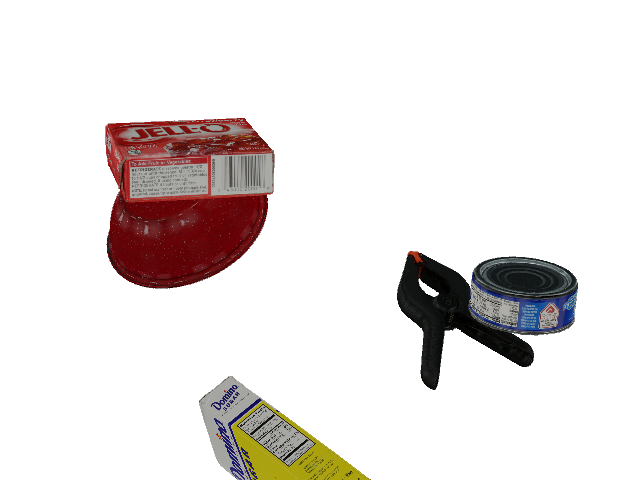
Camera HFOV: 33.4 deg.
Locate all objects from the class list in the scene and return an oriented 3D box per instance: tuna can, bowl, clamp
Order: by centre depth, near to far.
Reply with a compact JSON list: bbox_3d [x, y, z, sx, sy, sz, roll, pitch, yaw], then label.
[{"bbox_3d":[0.164,0.043,0.862,0.086,0.034,0.086,2,21,-1],"label":"tuna can"},{"bbox_3d":[-0.133,-0.033,0.993,0.162,0.162,0.055,0,-41,20],"label":"bowl"},{"bbox_3d":[0.138,0.076,1.079,0.120,0.171,0.039,0,-45,-19],"label":"clamp"}]

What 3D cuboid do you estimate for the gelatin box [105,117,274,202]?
[{"bbox_3d":[-0.078,-0.049,0.630,0.089,0.030,0.073,-4,22,-17],"label":"gelatin box"}]

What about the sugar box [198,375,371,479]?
[{"bbox_3d":[-0.026,0.196,0.898,0.176,0.093,0.048,27,52,36],"label":"sugar box"}]
